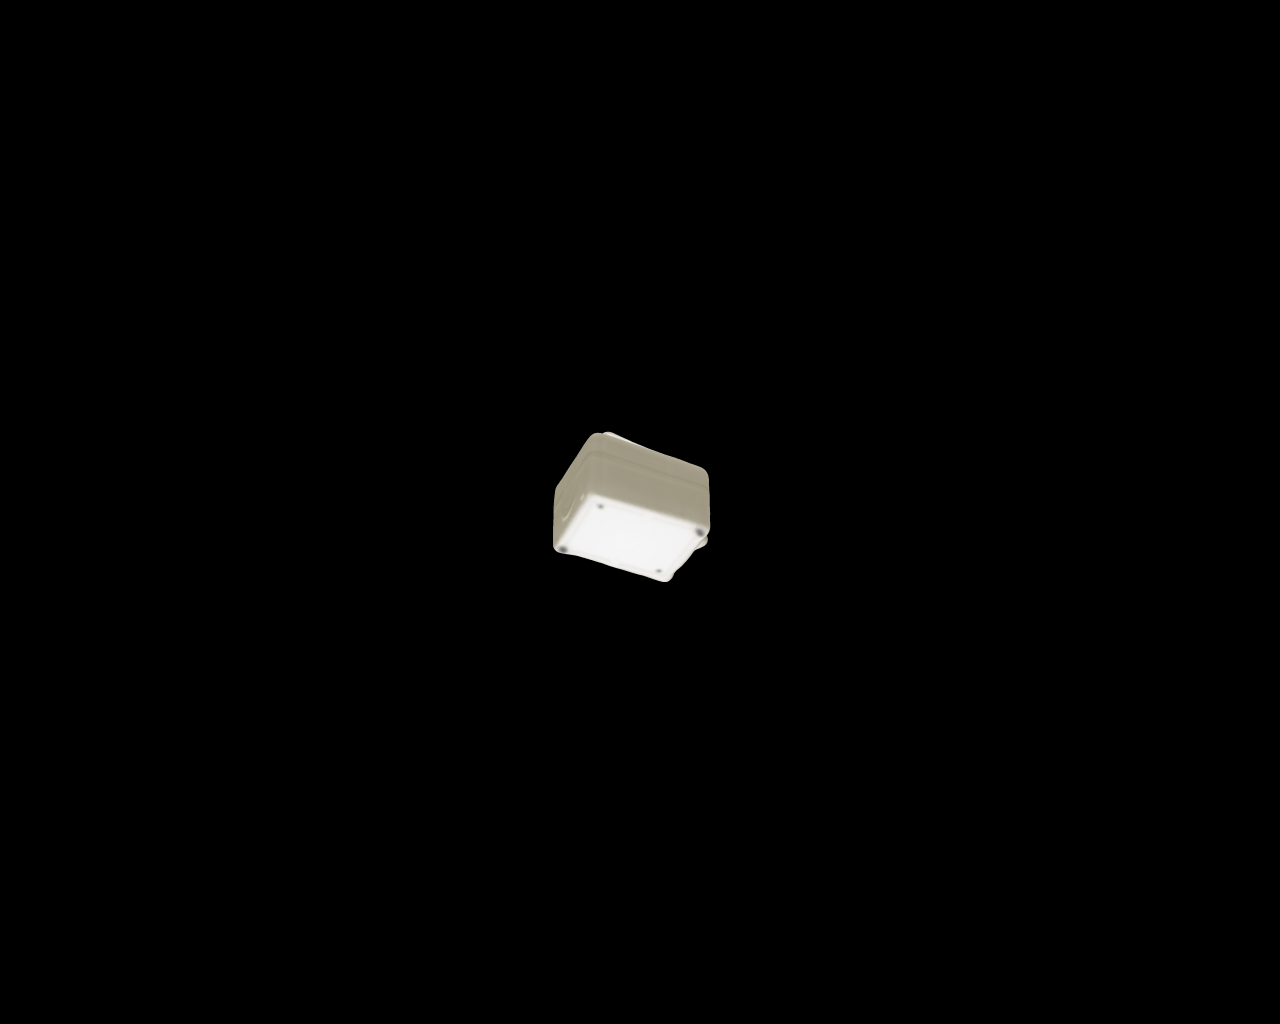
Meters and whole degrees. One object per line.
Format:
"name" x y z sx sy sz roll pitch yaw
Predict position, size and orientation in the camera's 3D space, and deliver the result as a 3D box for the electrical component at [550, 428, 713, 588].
"electrical component" 0.001 -0.003 0.650 0.096 0.061 0.061 18 -44 -19
